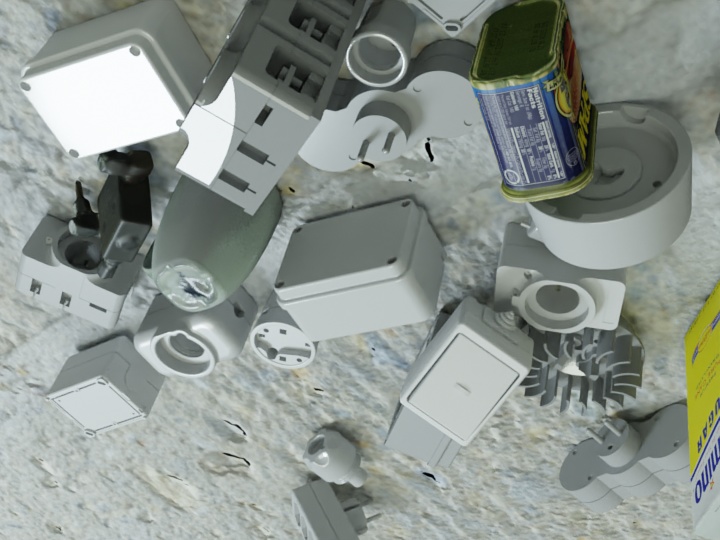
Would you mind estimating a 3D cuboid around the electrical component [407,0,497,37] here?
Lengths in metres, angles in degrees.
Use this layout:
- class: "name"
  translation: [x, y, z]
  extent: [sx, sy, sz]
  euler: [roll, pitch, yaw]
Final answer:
- class: "electrical component"
  translation: [0.059, -0.187, 0.619]
  extent: [0.062, 0.061, 0.096]
  euler: [35, 141, -17]

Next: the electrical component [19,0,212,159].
- class: "electrical component"
  translation: [-0.167, -0.130, 0.743]
  extent: [0.113, 0.057, 0.078]
  euler: [-11, 129, 26]

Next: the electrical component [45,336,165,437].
- class: "electrical component"
  translation: [-0.237, 0.106, 0.991]
  extent: [0.096, 0.061, 0.061]
  euler: [-21, 124, 32]

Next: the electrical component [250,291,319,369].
- class: "electrical component"
  translation: [-0.058, 0.046, 0.887]
  extent: [0.055, 0.047, 0.055]
  euler: [9, 135, 9]

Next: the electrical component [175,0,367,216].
- class: "electrical component"
  translation: [-0.054, -0.121, 0.649]
  extent: [0.062, 0.150, 0.089]
  euler: [29, 134, -13]

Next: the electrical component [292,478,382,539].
- class: "electrical component"
  translation: [-0.017, 0.247, 1.058]
  extent: [0.076, 0.083, 0.047]
  euler: [-18, 137, -19]

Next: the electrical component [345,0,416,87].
- class: "electrical component"
  translation: [0.015, -0.145, 0.680]
  extent: [0.040, 0.046, 0.040]
  euler: [9, 135, 9]

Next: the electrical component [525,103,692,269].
- class: "electrical component"
  translation: [0.160, -0.049, 0.689]
  extent: [0.108, 0.108, 0.060]
  euler: [-4, 137, 21]

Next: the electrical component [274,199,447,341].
- class: "electrical component"
  translation: [0.000, 0.000, 0.803]
  extent: [0.113, 0.078, 0.057]
  euler: [-12, 131, 27]

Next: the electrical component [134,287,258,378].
- class: "electrical component"
  translation: [-0.140, 0.051, 0.909]
  extent: [0.095, 0.059, 0.053]
  euler: [-18, 125, 31]

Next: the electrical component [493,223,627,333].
- class: "electrical component"
  translation: [0.145, 0.008, 0.780]
  extent: [0.089, 0.055, 0.050]
  euler: [8, 135, 10]

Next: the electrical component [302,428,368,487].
- class: "electrical component"
  translation: [-0.020, 0.180, 1.008]
  extent: [0.043, 0.043, 0.062]
  euler: [-28, 122, 36]

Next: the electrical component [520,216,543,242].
- class: "electrical component"
  translation: [0.153, -0.030, 0.752]
  extent: [0.078, 0.040, 0.040]
  euler: [22, 135, -5]

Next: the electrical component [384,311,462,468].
- class: "electrical component"
  translation: [0.068, 0.099, 0.878]
  extent: [0.057, 0.078, 0.113]
  euler: [22, 135, 0]

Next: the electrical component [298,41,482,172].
- class: "electrical component"
  translation: [0.016, -0.097, 0.706]
  extent: [0.138, 0.073, 0.052]
  euler: [-14, 128, 28]

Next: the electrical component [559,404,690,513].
- class: "electrical component"
  translation: [0.221, 0.149, 0.897]
  extent: [0.074, 0.052, 0.138]
  euler: [40, 131, -21]

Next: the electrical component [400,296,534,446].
- class: "electrical component"
  translation: [0.080, 0.069, 0.772]
  extent: [0.062, 0.061, 0.096]
  euler: [35, 112, -2]

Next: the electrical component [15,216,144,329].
- class: "electrical component"
  translation: [-0.233, -0.001, 0.894]
  extent: [0.089, 0.050, 0.055]
  euler: [24, 135, -6]
